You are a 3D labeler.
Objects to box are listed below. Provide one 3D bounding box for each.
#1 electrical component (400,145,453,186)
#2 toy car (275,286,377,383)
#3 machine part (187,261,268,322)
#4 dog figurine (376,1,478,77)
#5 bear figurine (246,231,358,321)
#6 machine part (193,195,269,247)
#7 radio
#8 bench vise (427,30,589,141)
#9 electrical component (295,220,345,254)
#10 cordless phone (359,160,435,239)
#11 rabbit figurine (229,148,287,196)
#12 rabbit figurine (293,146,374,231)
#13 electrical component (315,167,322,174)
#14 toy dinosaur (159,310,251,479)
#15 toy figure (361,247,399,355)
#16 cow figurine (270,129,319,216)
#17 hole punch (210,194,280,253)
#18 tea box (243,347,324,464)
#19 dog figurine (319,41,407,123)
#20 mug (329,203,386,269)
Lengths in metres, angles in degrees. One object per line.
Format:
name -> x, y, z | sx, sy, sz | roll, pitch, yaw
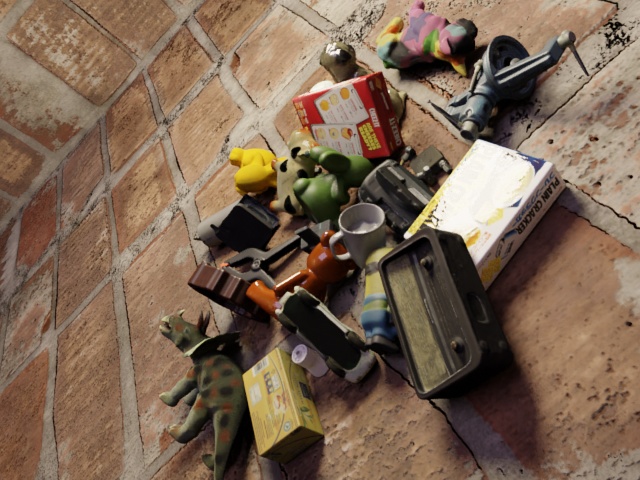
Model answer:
electrical component -> 0.200, -0.145, 1.032 | 0.078, 0.045, 0.102 | -38, 41, 19
toy car -> 0.007, 0.161, 0.927 | 0.202, 0.056, 0.073 | 39, 90, 23
machine part -> -0.185, 0.110, 1.124 | 0.180, 0.179, 0.056 | 9, 65, 48
dog figurine -> 0.234, -0.411, 1.158 | 0.191, 0.108, 0.219 | -38, 43, 16
bear figurine -> -0.027, 0.073, 1.034 | 0.196, 0.120, 0.132 | -56, 35, -7
machine part -> -0.225, -0.045, 1.352 | 0.243, 0.079, 0.079 | -27, 45, 30
radio -> 0.175, 0.102, 0.783 | 0.131, 0.073, 0.230 | -44, 50, 41
bench vise -> 0.327, -0.281, 0.937 | 0.223, 0.128, 0.241 | -50, 15, -27
electrical component -> -0.002, -0.003, 1.065 | 0.075, 0.119, 0.048 | -26, 44, 32
cordless phone -> 0.123, -0.042, 1.010 | 0.147, 0.089, 0.184 | 45, 128, 17
rabbit figurine -> -0.150, -0.153, 1.312 | 0.162, 0.121, 0.173 | 5, 17, 5
rabbit figurine -> 0.031, -0.123, 1.121 | 0.170, 0.159, 0.121 | -38, 28, -6
electrical component -> -0.036, -0.148, 1.286 | 0.094, 0.021, 0.063 | -1, 61, 44
toy dinosaur -> -0.198, 0.296, 1.041 | 0.192, 0.131, 0.405 | -50, 45, 3
toy figure -> 0.111, 0.097, 0.900 | 0.082, 0.089, 0.180 | -6, 54, 33
cow figurine -> -0.046, -0.148, 1.196 | 0.127, 0.085, 0.194 | 19, 111, 41
hole punch -> -0.168, -0.032, 1.250 | 0.115, 0.142, 0.092 | -47, 13, 26
tea box -> -0.068, 0.288, 0.947 | 0.098, 0.068, 0.170 | -40, 41, 16
dog figurine -> 0.089, -0.337, 1.174 | 0.121, 0.190, 0.173 | -52, 40, 1
mug -> 0.072, 0.006, 0.966 | 0.109, 0.107, 0.081 | -31, 44, -17
